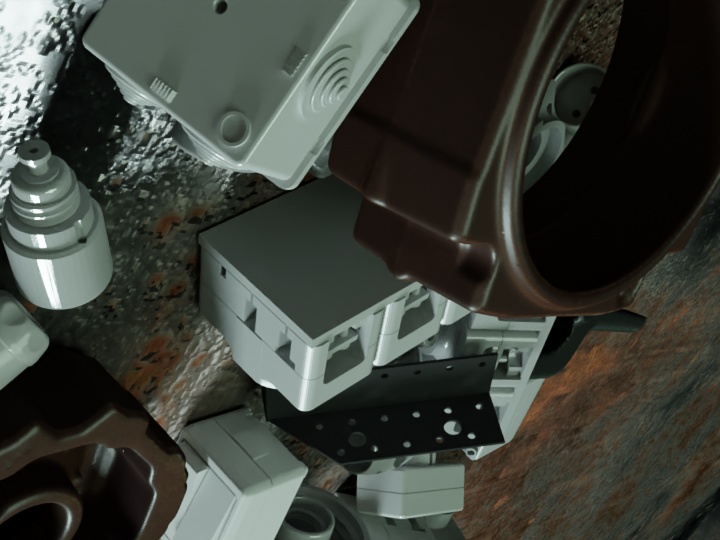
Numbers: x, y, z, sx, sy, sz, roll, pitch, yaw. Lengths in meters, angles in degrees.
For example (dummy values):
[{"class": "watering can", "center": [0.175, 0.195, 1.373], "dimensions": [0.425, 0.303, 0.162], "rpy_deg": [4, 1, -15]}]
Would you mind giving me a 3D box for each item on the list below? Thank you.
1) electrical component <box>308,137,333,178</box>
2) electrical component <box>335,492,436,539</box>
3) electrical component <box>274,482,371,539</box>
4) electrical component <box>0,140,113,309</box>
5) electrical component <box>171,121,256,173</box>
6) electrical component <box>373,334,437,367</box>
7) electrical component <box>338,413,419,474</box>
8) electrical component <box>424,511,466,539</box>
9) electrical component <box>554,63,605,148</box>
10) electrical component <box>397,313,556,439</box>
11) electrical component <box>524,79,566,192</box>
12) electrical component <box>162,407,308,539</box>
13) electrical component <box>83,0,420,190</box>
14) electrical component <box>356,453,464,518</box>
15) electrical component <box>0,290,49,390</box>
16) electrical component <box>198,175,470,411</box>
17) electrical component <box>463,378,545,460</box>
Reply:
[{"class": "electrical component", "center": [-0.008, -0.076, 0.527], "dimensions": [0.061, 0.035, 0.035], "rpy_deg": [-46, 152, -10]}, {"class": "electrical component", "center": [-0.010, 0.264, 0.873], "dimensions": [0.089, 0.061, 0.150], "rpy_deg": [19, 111, -31]}, {"class": "electrical component", "center": [-0.044, 0.187, 0.724], "dimensions": [0.108, 0.108, 0.060], "rpy_deg": [-13, 129, -48]}, {"class": "electrical component", "center": [-0.123, -0.019, 0.428], "dimensions": [0.040, 0.040, 0.078], "rpy_deg": [-33, 148, -27]}, {"class": "electrical component", "center": [-0.050, -0.080, 0.458], "dimensions": [0.044, 0.044, 0.065], "rpy_deg": [-7, 126, -51]}, {"class": "electrical component", "center": [0.017, 0.038, 0.664], "dimensions": [0.048, 0.062, 0.048], "rpy_deg": [3, 86, -54]}, {"class": "electrical component", "center": [0.026, 0.104, 0.782], "dimensions": [0.077, 0.043, 0.079], "rpy_deg": [-13, 135, -48]}, {"class": "electrical component", "center": [0.058, 0.210, 0.921], "dimensions": [0.044, 0.077, 0.079], "rpy_deg": [-10, 132, -49]}, {"class": "electrical component", "center": [0.145, -0.089, 0.716], "dimensions": [0.079, 0.043, 0.077], "rpy_deg": [-53, 152, 7]}, {"class": "electrical component", "center": [0.073, 0.029, 0.699], "dimensions": [0.062, 0.089, 0.150], "rpy_deg": [2, 130, -16]}, {"class": "electrical component", "center": [0.082, -0.078, 0.628], "dimensions": [0.050, 0.056, 0.089], "rpy_deg": [-39, 150, -19]}, {"class": "electrical component", "center": [-0.087, 0.142, 0.652], "dimensions": [0.061, 0.062, 0.096], "rpy_deg": [-11, 134, -49]}, {"class": "electrical component", "center": [-0.041, -0.091, 0.396], "dimensions": [0.099, 0.100, 0.048], "rpy_deg": [-54, 164, 9]}, {"class": "electrical component", "center": [0.042, 0.154, 0.857], "dimensions": [0.083, 0.047, 0.075], "rpy_deg": [8, 82, -50]}, {"class": "electrical component", "center": [-0.163, 0.038, 0.448], "dimensions": [0.061, 0.035, 0.035], "rpy_deg": [-42, 151, -10]}, {"class": "electrical component", "center": [0.000, 0.000, 0.571], "dimensions": [0.150, 0.089, 0.061], "rpy_deg": [-28, 145, -34]}, {"class": "electrical component", "center": [0.104, 0.091, 0.858], "dimensions": [0.061, 0.062, 0.096], "rpy_deg": [-17, 138, -45]}]
